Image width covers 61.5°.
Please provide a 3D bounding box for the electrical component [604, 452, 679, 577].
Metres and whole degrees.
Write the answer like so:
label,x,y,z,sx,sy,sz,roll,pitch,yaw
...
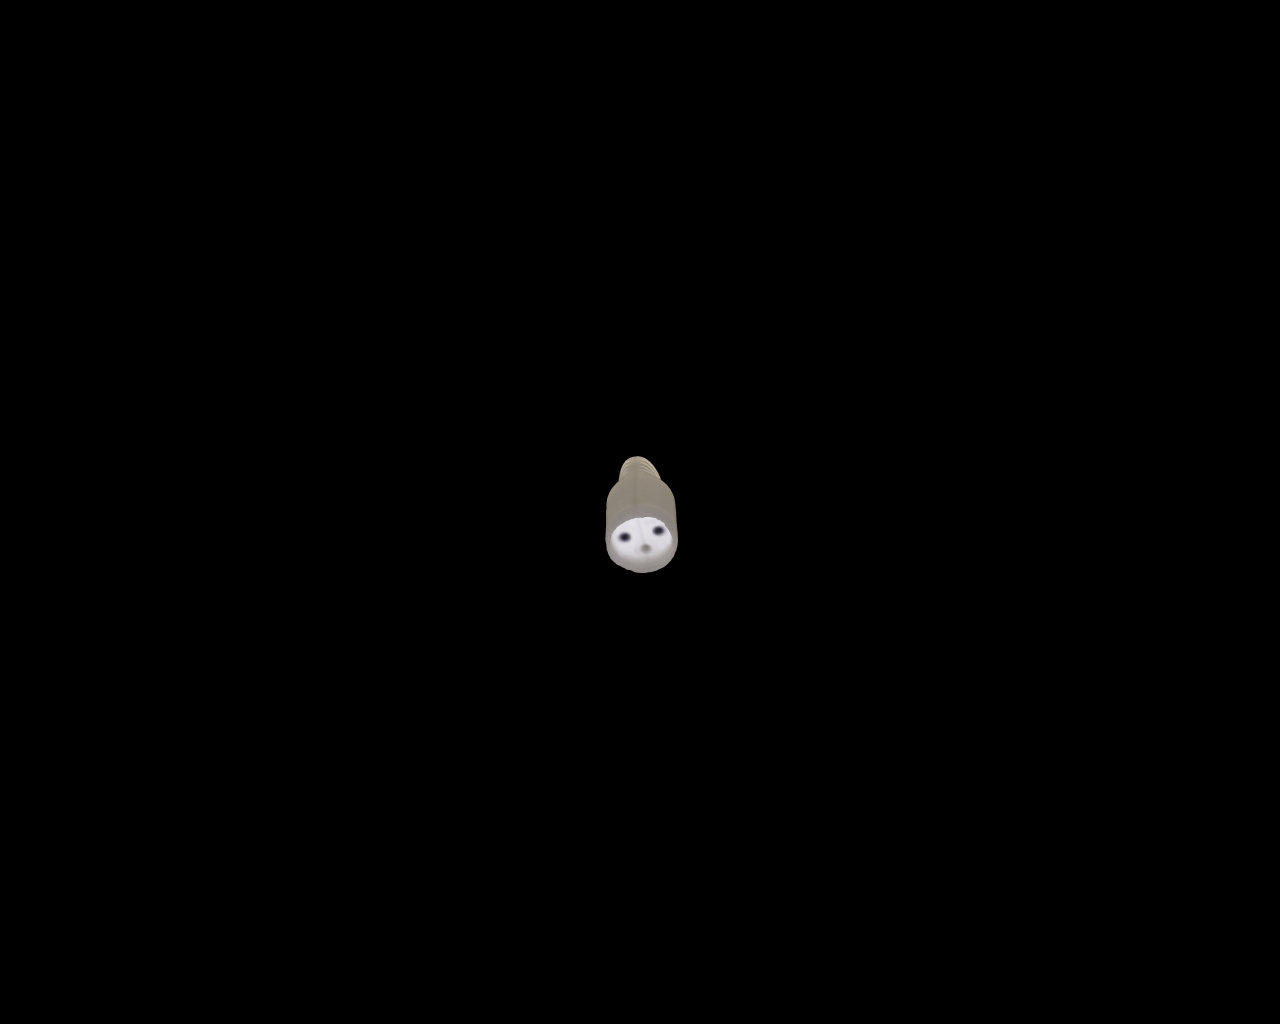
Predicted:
label,x,y,z,sx,sy,sz,roll,pitch,yaw
electrical component,0.001,-0.003,0.650,0.043,0.043,0.081,0,34,0
